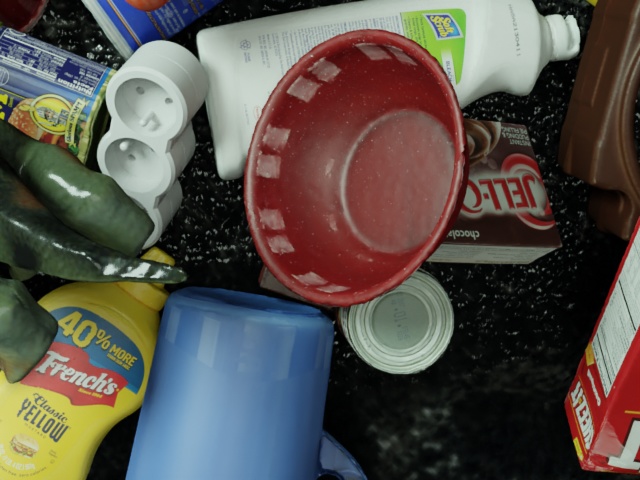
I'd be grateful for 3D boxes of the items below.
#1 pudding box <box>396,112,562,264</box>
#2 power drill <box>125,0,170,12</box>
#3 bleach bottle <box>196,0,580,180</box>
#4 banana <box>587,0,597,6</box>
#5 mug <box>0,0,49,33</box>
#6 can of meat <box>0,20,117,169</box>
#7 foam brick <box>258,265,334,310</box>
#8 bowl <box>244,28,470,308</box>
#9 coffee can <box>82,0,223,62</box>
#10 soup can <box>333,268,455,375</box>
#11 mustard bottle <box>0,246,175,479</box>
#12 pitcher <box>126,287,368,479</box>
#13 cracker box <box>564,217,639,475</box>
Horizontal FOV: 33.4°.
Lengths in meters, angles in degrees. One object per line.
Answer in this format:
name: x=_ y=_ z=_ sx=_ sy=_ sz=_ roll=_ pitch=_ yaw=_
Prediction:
pudding box: x=0.096 y=-0.031 z=0.687 sx=0.113 sy=0.039 sz=0.090 roll=0 pitch=66 yaw=-33
power drill: x=-0.087 y=-0.250 z=0.598 sx=0.184 sy=0.057 sz=0.187 roll=-41 pitch=87 yaw=-2
bleach bottle: x=0.049 y=-0.109 z=0.708 sx=0.250 sy=0.068 sz=0.102 roll=-9 pitch=94 yaw=-6
banana: x=0.185 y=-0.203 z=0.728 sx=0.197 sy=0.037 sz=0.069 roll=36 pitch=70 yaw=-5
mug: x=-0.225 y=-0.187 z=0.678 sx=0.093 sy=0.081 sz=0.117 roll=0 pitch=92 yaw=-3
can of meat: x=-0.181 y=-0.079 z=0.678 sx=0.084 sy=0.102 sz=0.057 roll=21 pitch=46 yaw=-7
foam brick: x=-0.005 y=0.001 z=0.712 sx=0.053 sy=0.051 sz=0.078 roll=18 pitch=90 yaw=-4
bowl: x=0.031 y=-0.039 z=0.629 sx=0.162 sy=0.055 sz=0.162 roll=-8 pitch=78 yaw=40
coffee can: x=-0.093 y=-0.192 z=0.676 sx=0.140 sy=0.103 sz=0.103 roll=-36 pitch=93 yaw=-2
soup can: x=0.046 y=0.047 z=0.691 sx=0.068 sy=0.102 sz=0.068 roll=0 pitch=92 yaw=-3
mustard bottle: x=-0.159 y=0.086 z=0.702 sx=0.096 sy=0.058 sz=0.191 roll=36 pitch=89 yaw=-6
pitcher: x=-0.052 y=0.158 z=0.673 sx=0.145 sy=0.149 sz=0.243 roll=11 pitch=92 yaw=39
cracker box: x=0.264 y=0.062 z=0.665 sx=0.164 sy=0.072 sz=0.214 roll=7 pitch=129 yaw=-4
